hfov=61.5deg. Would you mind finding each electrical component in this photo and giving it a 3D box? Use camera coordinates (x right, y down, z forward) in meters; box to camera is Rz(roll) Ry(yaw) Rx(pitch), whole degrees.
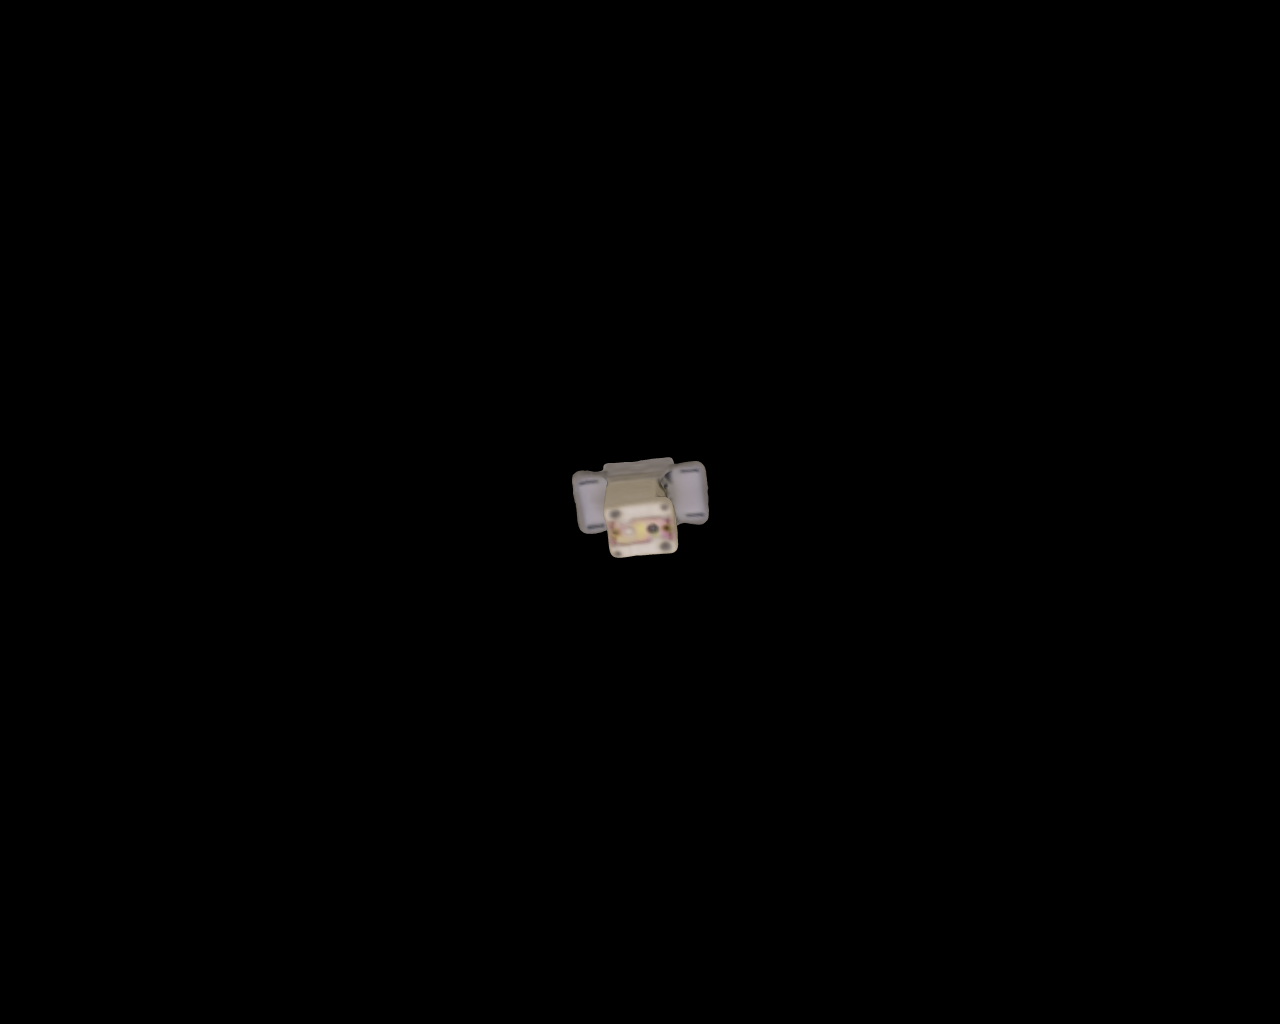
[{"bbox_3d":[0.001,-0.003,0.650,0.081,0.042,0.064,-6,27,3],"label":"electrical component"}]
